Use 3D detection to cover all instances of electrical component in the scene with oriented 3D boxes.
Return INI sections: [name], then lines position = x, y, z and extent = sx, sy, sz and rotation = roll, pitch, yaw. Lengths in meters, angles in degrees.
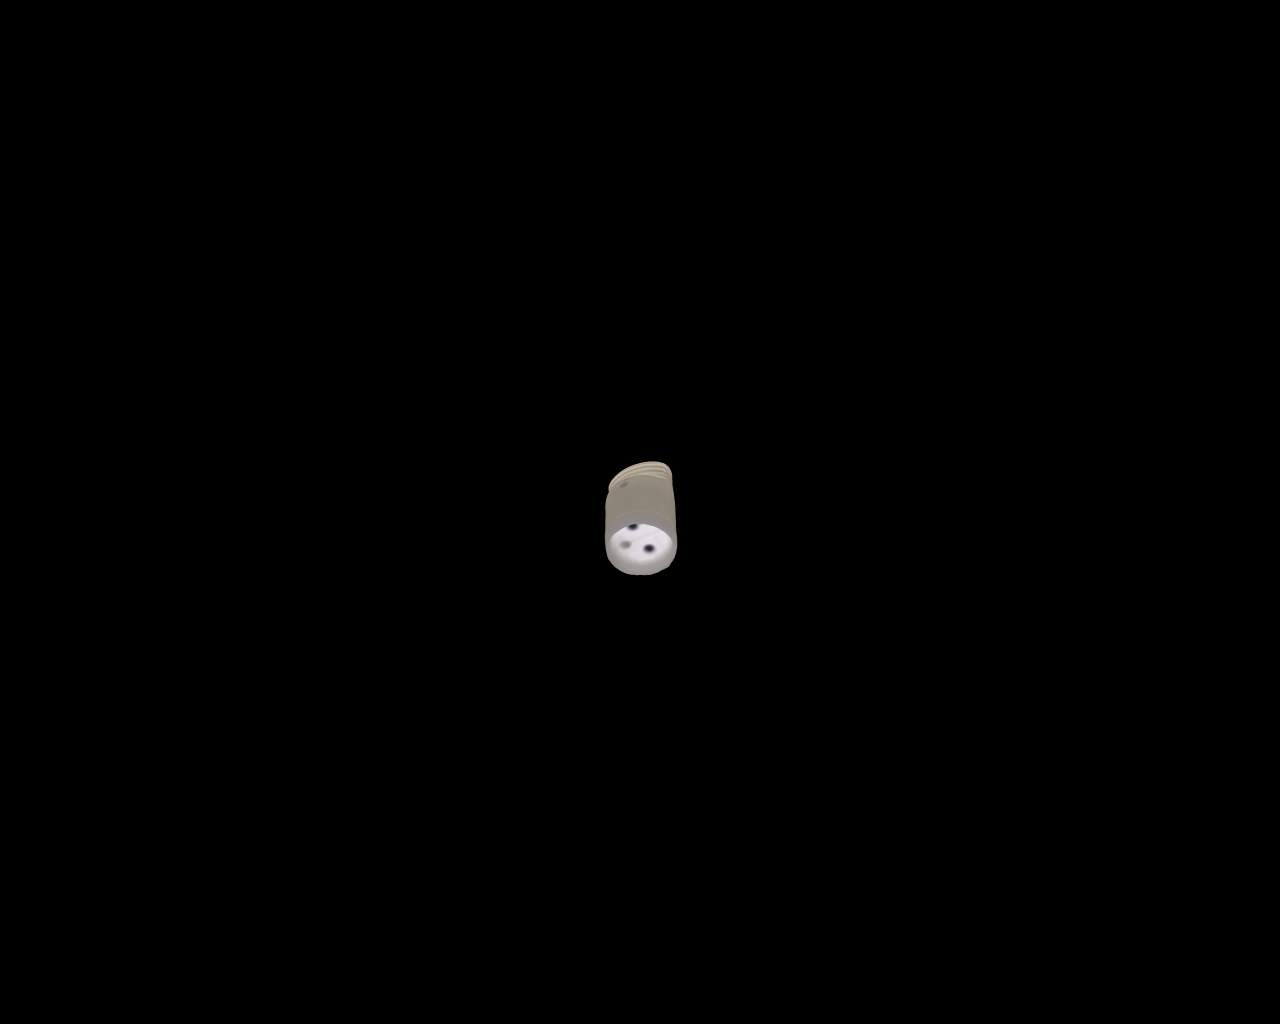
[electrical component]
position = 0.001, -0.003, 0.650
extent = 0.043, 0.043, 0.081
rotation = 0, 39, 0
